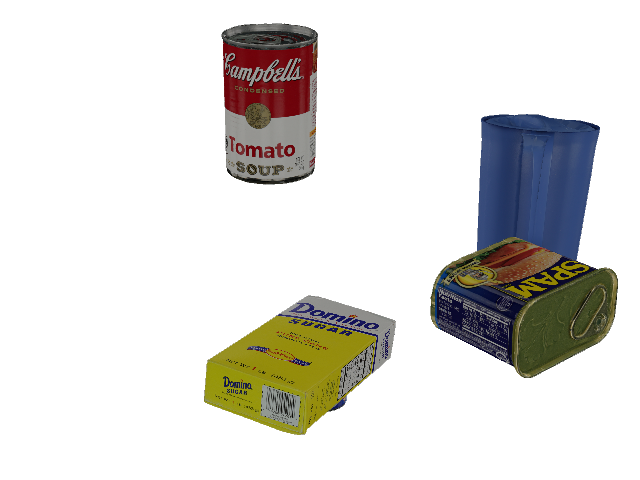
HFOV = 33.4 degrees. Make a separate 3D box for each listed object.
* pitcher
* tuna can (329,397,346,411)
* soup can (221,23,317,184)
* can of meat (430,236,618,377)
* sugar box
[{"bbox_3d":[0.241,-0.021,1.233,0.149,0.243,0.145,-6,16,-32],"label":"pitcher"},{"bbox_3d":[-0.013,0.154,1.144,0.086,0.034,0.086,5,13,-1],"label":"tuna can"},{"bbox_3d":[-0.037,-0.099,0.770,0.068,0.102,0.068,1,24,-1],"label":"soup can"},{"bbox_3d":[0.138,0.042,0.734,0.101,0.057,0.084,-20,29,-34],"label":"can of meat"},{"bbox_3d":[-0.013,0.100,0.908,0.093,0.048,0.176,16,24,23],"label":"sugar box"}]
